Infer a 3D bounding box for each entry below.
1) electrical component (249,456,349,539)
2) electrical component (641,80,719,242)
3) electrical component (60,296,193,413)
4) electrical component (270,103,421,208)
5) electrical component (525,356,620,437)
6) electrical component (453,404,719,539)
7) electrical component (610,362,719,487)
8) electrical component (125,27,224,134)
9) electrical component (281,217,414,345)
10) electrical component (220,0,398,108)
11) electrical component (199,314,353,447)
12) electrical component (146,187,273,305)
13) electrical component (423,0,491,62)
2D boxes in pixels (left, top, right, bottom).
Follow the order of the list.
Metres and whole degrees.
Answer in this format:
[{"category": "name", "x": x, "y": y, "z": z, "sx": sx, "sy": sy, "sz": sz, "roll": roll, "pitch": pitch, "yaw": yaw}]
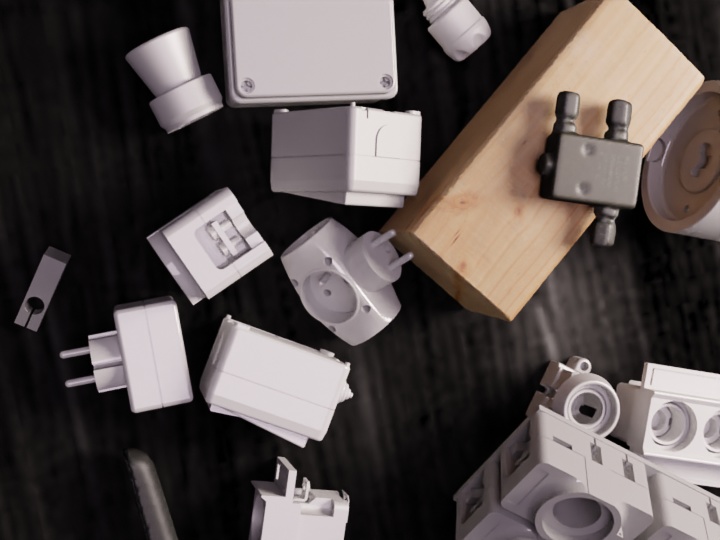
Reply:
[{"category": "electrical component", "x": -0.042, "y": 0.170, "z": 0.722, "sx": 0.064, "sy": 0.042, "sz": 0.081, "roll": 7, "pitch": 91, "yaw": -16}, {"category": "electrical component", "x": 0.253, "y": -0.071, "z": 0.745, "sx": 0.060, "sy": 0.108, "sz": 0.108, "roll": 15, "pitch": 89, "yaw": -19}, {"category": "electrical component", "x": -0.152, "y": 0.056, "z": 0.688, "sx": 0.077, "sy": 0.047, "sz": 0.065, "roll": -10, "pitch": 95, "yaw": -12}, {"category": "electrical component", "x": -0.014, "y": -0.072, "z": 0.694, "sx": 0.062, "sy": 0.096, "sz": 0.061, "roll": 0, "pitch": 93, "yaw": -42}, {"category": "electrical component", "x": 0.151, "y": 0.094, "z": 0.753, "sx": 0.048, "sy": 0.055, "sz": 0.066, "roll": 27, "pitch": 86, "yaw": -13}, {"category": "electrical component", "x": 0.170, "y": 0.184, "z": 0.733, "sx": 0.186, "sy": 0.060, "sz": 0.105, "roll": 28, "pitch": 123, "yaw": -12}, {"category": "electrical component", "x": 0.247, "y": 0.112, "z": 0.772, "sx": 0.121, "sy": 0.063, "sz": 0.078, "roll": 10, "pitch": 90, "yaw": -13}, {"category": "electrical component", "x": -0.118, "y": -0.121, "z": 0.689, "sx": 0.045, "sy": 0.045, "sz": 0.055, "roll": -28, "pitch": 99, "yaw": -10}, {"category": "electrical component", "x": 0.000, "y": 0.000, "z": 0.709, "sx": 0.079, "sy": 0.044, "sz": 0.077, "roll": -32, "pitch": 102, "yaw": 34}, {"category": "electrical component", "x": -0.035, "y": -0.162, "z": 0.700, "sx": 0.109, "sy": 0.056, "sz": 0.108, "roll": -4, "pitch": 93, "yaw": -12}, {"category": "electrical component", "x": -0.052, "y": 0.075, "z": 0.704, "sx": 0.096, "sy": 0.062, "sz": 0.061, "roll": 21, "pitch": 88, "yaw": -13}, {"category": "electrical component", "x": -0.097, "y": -0.015, "z": 0.676, "sx": 0.056, "sy": 0.089, "sz": 0.050, "roll": -35, "pitch": 99, "yaw": -9}, {"category": "electrical component", "x": 0.059, "y": -0.174, "z": 0.732, "sx": 0.035, "sy": 0.035, "sz": 0.061, "roll": -42, "pitch": 98, "yaw": -8}]
